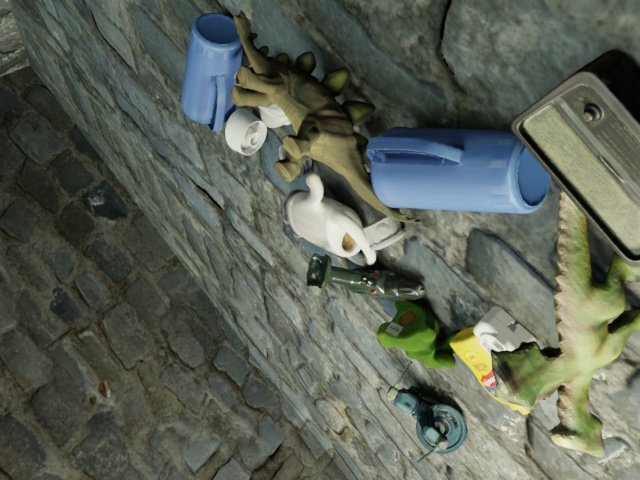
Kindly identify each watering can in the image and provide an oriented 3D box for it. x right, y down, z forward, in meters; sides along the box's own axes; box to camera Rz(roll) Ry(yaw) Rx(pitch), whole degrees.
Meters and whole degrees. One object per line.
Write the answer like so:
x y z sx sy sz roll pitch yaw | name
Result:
0.003 -0.056 1.121 0.226 0.105 0.341 25 161 42 | watering can

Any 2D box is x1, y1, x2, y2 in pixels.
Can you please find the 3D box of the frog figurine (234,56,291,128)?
-0.088 -0.294 1.060 0.158 0.122 0.139 29 -171 -48 | frog figurine

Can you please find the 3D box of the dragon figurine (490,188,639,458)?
0.324 0.124 0.694 0.122 0.245 0.405 8 131 61 | dragon figurine
